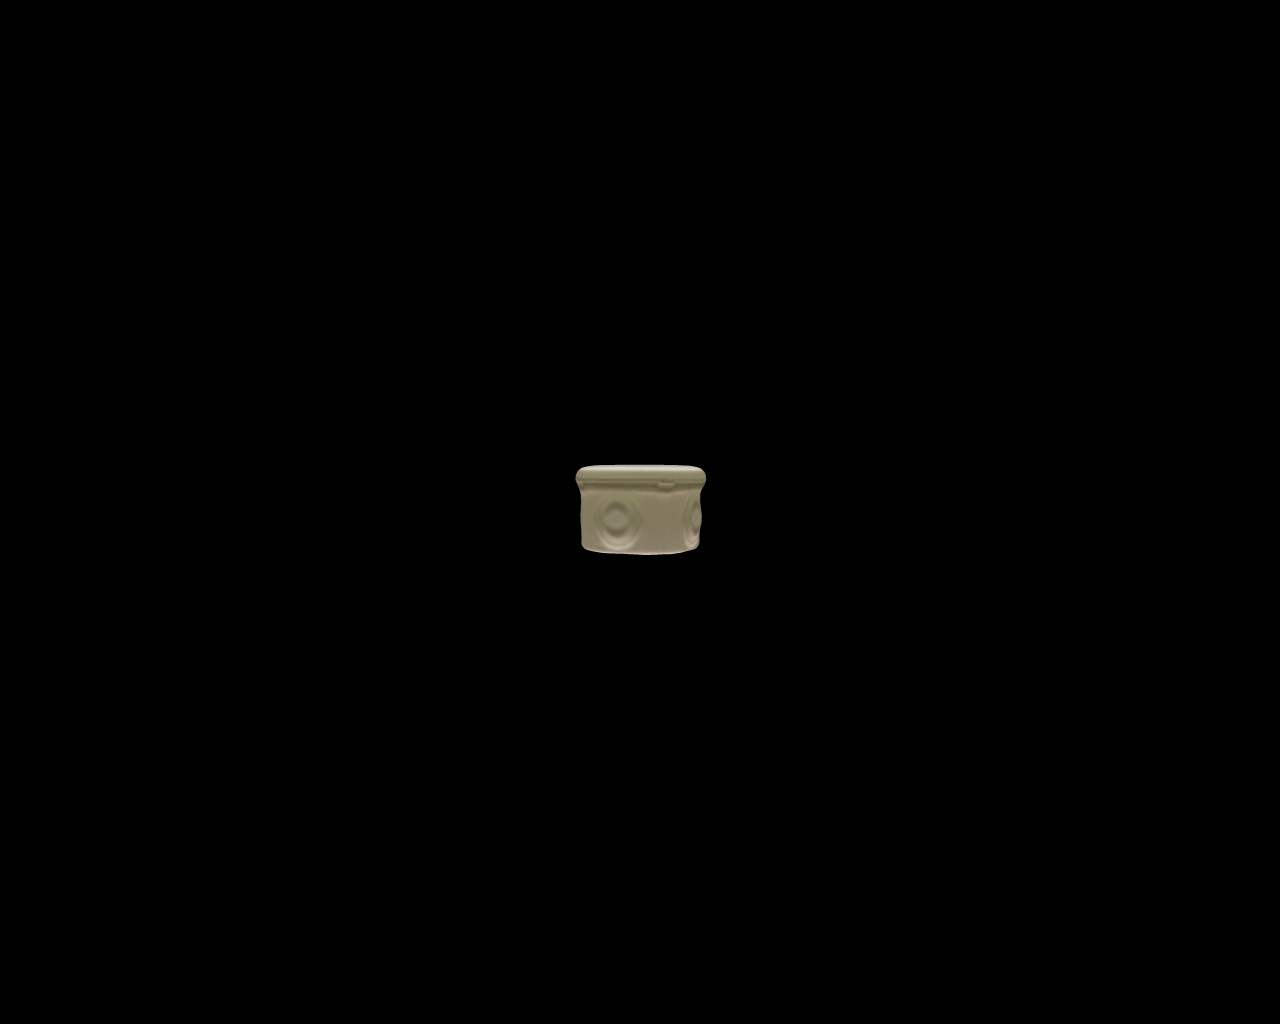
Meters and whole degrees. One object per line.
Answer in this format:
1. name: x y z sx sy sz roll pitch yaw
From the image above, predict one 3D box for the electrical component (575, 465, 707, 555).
1. electrical component: 0.001 -0.003 0.650 0.080 0.051 0.080 0 4 0
